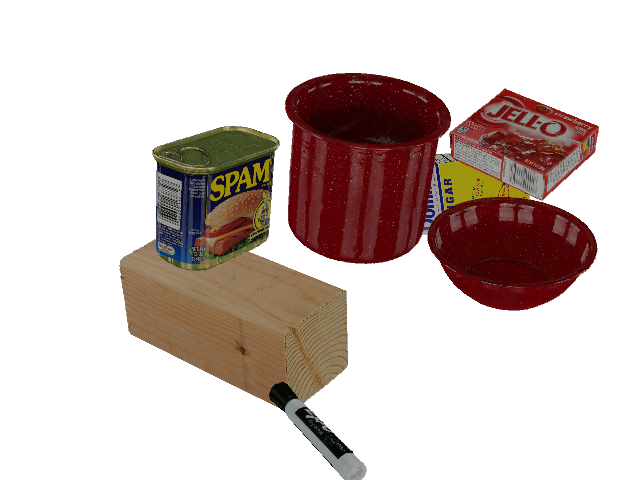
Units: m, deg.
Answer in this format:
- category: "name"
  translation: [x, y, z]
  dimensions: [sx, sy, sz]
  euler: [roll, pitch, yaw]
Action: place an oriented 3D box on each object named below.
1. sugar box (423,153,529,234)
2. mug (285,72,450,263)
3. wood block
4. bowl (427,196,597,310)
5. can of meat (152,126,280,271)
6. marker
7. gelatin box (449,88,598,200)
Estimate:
- category: "sugar box"
  translation: [0.171, -0.059, 1.303]
  dimensions: [0.176, 0.093, 0.048]
  euler: [-7, 24, -21]
- category: "mug"
  translation: [0.028, -0.046, 0.625]
  dimensions: [0.093, 0.081, 0.117]
  euler: [17, 35, 18]
- category: "wood block"
  translation: [-0.083, 0.069, 1.007]
  dimensions: [0.206, 0.091, 0.090]
  euler: [21, 38, 33]
- category: "bowl"
  translation: [0.184, 0.020, 1.039]
  dimensions: [0.162, 0.055, 0.162]
  euler: [-1, 33, 0]
- category: "can of meat"
  translation: [-0.080, -0.033, 0.813]
  dimensions: [0.058, 0.084, 0.101]
  euler: [21, 28, 31]
- category: "marker"
  translation: [-0.005, 0.148, 0.837]
  dimensions: [0.020, 0.020, 0.121]
  euler: [0, 26, -36]
- category: "gelatin box"
  translation: [0.156, -0.076, 0.823]
  dimensions: [0.089, 0.030, 0.073]
  euler: [30, 54, 33]
